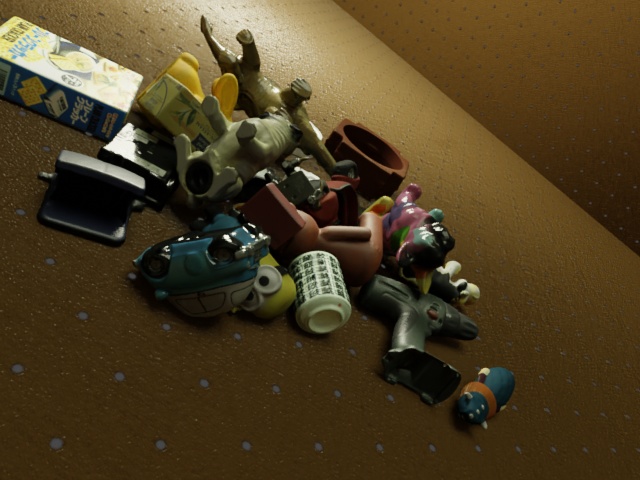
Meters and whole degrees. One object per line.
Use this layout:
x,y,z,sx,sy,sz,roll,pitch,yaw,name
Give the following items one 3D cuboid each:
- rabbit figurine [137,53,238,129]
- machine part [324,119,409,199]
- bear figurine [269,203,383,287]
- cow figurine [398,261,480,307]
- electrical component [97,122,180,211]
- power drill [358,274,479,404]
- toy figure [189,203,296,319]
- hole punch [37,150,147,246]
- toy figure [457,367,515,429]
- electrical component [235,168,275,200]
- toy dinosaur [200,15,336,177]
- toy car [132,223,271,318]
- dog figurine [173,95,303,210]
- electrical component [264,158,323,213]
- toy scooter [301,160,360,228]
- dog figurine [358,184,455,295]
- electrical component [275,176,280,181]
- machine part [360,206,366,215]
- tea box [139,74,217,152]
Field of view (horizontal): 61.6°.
-0.218,-0.233,0.962,0.173,0.162,0.122,48,-12,-23,rabbit figurine
0.106,-0.190,1.281,0.201,0.087,0.201,35,29,-3,machine part
-0.002,-0.001,0.859,0.196,0.120,0.132,23,27,-11,bear figurine
0.228,0.080,1.023,0.167,0.068,0.098,33,34,4,cow figurine
-0.262,-0.116,0.812,0.115,0.058,0.134,31,29,-12,electrical component
0.168,0.151,0.844,0.232,0.086,0.207,28,33,-9,power drill
-0.103,0.028,0.741,0.089,0.082,0.180,-2,42,-53,toy figure
-0.286,-0.069,0.688,0.142,0.092,0.116,16,30,-24,hole punch
0.250,0.241,0.819,0.064,0.057,0.154,43,34,26,toy figure
-0.121,-0.111,0.952,0.075,0.047,0.119,14,24,-27,electrical component
-0.080,-0.250,1.067,0.471,0.105,0.198,49,-12,-4,toy dinosaur
-0.135,0.041,0.656,0.109,0.162,0.102,-41,122,-67,toy car
-0.117,-0.120,0.829,0.121,0.172,0.190,47,17,17,dog figurine
-0.038,-0.087,0.877,0.078,0.045,0.102,-25,69,-9,electrical component
0.021,-0.058,0.984,0.075,0.135,0.184,7,29,37,toy scooter
0.144,0.008,0.937,0.108,0.192,0.219,50,30,-22,dog figurine
-0.121,-0.138,1.029,0.094,0.021,0.063,19,32,-26,electrical component
0.077,-0.055,1.098,0.139,0.039,0.084,18,28,-26,machine part
-0.199,-0.177,0.870,0.169,0.068,0.098,44,-3,-41,tea box
